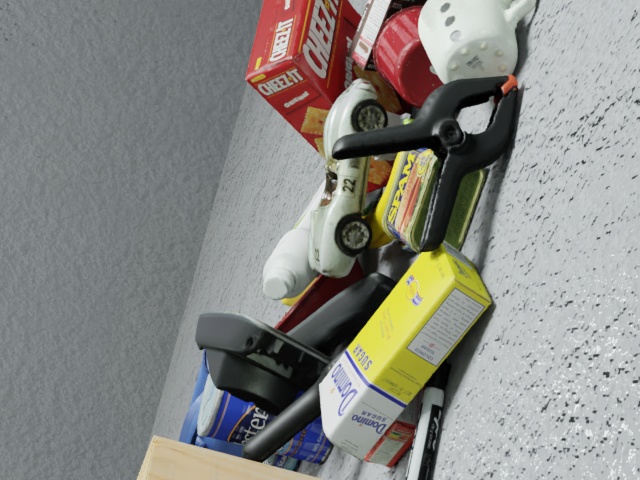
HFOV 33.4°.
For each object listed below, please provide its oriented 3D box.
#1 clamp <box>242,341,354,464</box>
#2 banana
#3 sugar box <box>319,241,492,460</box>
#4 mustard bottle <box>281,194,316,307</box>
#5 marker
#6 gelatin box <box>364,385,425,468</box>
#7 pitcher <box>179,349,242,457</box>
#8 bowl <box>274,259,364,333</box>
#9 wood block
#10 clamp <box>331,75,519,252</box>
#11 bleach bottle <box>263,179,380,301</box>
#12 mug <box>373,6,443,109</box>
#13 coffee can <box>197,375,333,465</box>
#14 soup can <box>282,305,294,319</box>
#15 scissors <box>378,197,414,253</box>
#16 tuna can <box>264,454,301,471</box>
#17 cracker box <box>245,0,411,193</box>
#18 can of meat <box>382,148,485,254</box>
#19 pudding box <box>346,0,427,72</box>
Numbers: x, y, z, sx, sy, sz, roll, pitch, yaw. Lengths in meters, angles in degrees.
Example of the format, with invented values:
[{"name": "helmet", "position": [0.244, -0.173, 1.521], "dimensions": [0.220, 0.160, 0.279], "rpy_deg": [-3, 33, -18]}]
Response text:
[{"name": "clamp", "position": [0.016, 0.138, 1.021], "dimensions": [0.164, 0.036, 0.210], "rpy_deg": [-27, -19, -43]}, {"name": "banana", "position": [0.070, -0.035, 1.078], "dimensions": [0.198, 0.037, 0.069], "rpy_deg": [117, 160, -53]}, {"name": "sugar box", "position": [0.065, 0.089, 0.889], "dimensions": [0.176, 0.048, 0.093], "rpy_deg": [-51, 16, 15]}, {"name": "mustard bottle", "position": [0.000, -0.005, 1.401], "dimensions": [0.096, 0.058, 0.192], "rpy_deg": [-81, 12, -54]}, {"name": "marker", "position": [0.087, 0.153, 0.869], "dimensions": [0.020, 0.020, 0.121], "rpy_deg": [141, 145, -70]}, {"name": "gelatin box", "position": [0.066, 0.146, 0.951], "dimensions": [0.073, 0.030, 0.089], "rpy_deg": [119, 163, -47]}, {"name": "pitcher", "position": [-0.126, 0.239, 1.462], "dimensions": [0.243, 0.149, 0.145], "rpy_deg": [113, 158, -44]}, {"name": "bowl", "position": [0.002, 0.079, 1.198], "dimensions": [0.162, 0.055, 0.162], "rpy_deg": [-49, 0, -1]}, {"name": "wood block", "position": [-0.073, 0.267, 0.998], "dimensions": [0.090, 0.206, 0.091], "rpy_deg": [-89, 19, -56]}, {"name": "clamp", "position": [0.108, -0.071, 0.891], "dimensions": [0.171, 0.120, 0.039], "rpy_deg": [-32, -3, -13]}, {"name": "bleach bottle", "position": [-0.008, 0.001, 1.196], "dimensions": [0.103, 0.068, 0.250], "rpy_deg": [-58, -3, 33]}, {"name": "mug", "position": [0.109, -0.170, 1.080], "dimensions": [0.081, 0.093, 0.117], "rpy_deg": [-109, 7, -63]}, {"name": "coffee can", "position": [-0.056, 0.185, 1.193], "dimensions": [0.103, 0.140, 0.103], "rpy_deg": [-164, 90, -79]}, {"name": "soup can", "position": [-0.029, 0.136, 1.315], "dimensions": [0.068, 0.068, 0.102], "rpy_deg": [-89, 20, -52]}, {"name": "scissors", "position": [0.085, -0.023, 1.134], "dimensions": [0.202, 0.016, 0.096], "rpy_deg": [144, 141, -72]}, {"name": "tuna can", "position": [-0.042, 0.246, 1.312], "dimensions": [0.086, 0.033, 0.086], "rpy_deg": [-164, 90, -78]}, {"name": "cracker box", "position": [0.020, -0.179, 1.185], "dimensions": [0.072, 0.213, 0.164], "rpy_deg": [-18, 46, 31]}, {"name": "can of meat", "position": [0.103, -0.038, 0.971], "dimensions": [0.084, 0.057, 0.102], "rpy_deg": [-133, 60, -74]}, {"name": "pudding box", "position": [0.093, -0.225, 1.144], "dimensions": [0.039, 0.113, 0.090], "rpy_deg": [46, 125, 41]}]
